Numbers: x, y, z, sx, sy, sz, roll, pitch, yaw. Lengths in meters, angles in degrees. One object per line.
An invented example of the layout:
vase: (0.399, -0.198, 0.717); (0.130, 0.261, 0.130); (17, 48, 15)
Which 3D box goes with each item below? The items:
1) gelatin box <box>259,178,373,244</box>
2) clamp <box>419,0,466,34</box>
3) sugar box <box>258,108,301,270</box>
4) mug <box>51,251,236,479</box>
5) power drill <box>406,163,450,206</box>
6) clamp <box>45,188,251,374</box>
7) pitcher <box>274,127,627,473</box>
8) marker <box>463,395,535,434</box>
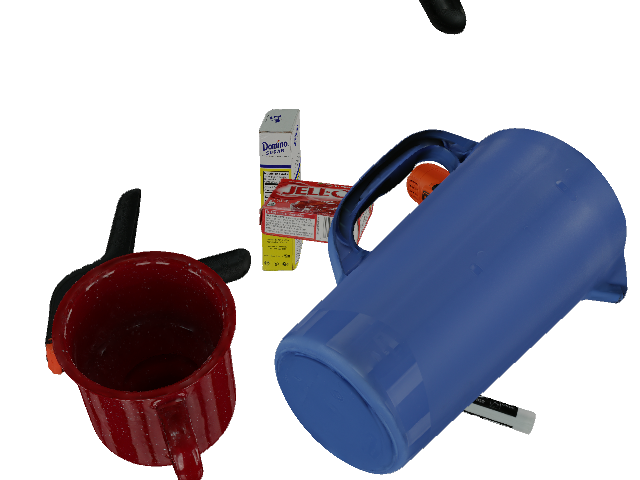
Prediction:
gelatin box: (-0.002, -0.027, 0.949); (0.089, 0.030, 0.073); (8, 25, 11)
clamp: (0.043, -0.244, 0.724); (0.209, 0.164, 0.036); (25, -22, -15)
sugar box: (-0.047, -0.061, 1.276); (0.048, 0.176, 0.093); (-1, 23, 5)
mug: (-0.083, 0.075, 0.559); (0.093, 0.117, 0.081); (-19, -38, -14)
power drill: (0.154, 0.024, 1.122); (0.057, 0.188, 0.185); (-13, 25, -19)
clamp: (-0.149, 0.028, 0.795); (0.120, 0.039, 0.171); (32, 49, 27)
pitcher: (0.078, 0.032, 0.714); (0.242, 0.145, 0.149); (-39, 29, -30)
marker: (0.118, 0.133, 0.888); (0.121, 0.020, 0.020); (18, 2, 6)
